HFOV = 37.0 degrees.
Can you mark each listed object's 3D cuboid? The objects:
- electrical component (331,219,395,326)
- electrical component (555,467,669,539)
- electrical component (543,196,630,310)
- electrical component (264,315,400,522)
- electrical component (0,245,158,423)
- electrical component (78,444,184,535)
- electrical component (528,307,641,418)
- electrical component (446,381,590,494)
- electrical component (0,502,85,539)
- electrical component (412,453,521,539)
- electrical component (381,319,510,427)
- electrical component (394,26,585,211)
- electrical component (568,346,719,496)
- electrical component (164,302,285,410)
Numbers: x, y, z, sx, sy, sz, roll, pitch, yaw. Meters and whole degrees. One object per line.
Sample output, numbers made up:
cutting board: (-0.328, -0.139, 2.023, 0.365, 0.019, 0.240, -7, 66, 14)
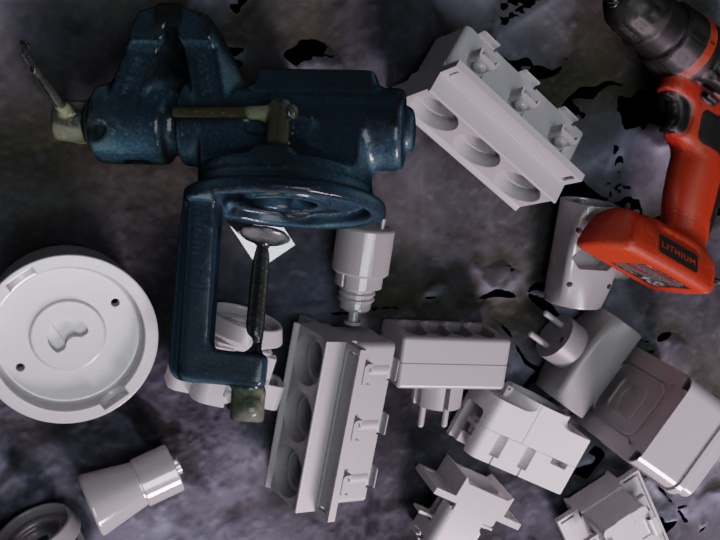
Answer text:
electrical component: (0.000, 0.000, 0.746, 0.040, 0.040, 0.078, 4, 103, -19)
electrical component: (0.218, 0.232, 0.867, 0.079, 0.063, 0.121, -30, 111, -9)
electrical component: (0.180, -0.012, 0.801, 0.079, 0.043, 0.077, 3, 103, -19)
electrical component: (-0.019, 0.101, 0.749, 0.063, 0.079, 0.121, 3, 104, -35)
electrical component: (-0.186, 0.036, 0.682, 0.108, 0.060, 0.108, -5, 106, -17)
electrical component: (-0.154, 0.147, 0.734, 0.065, 0.044, 0.044, -23, 110, -16)
electrical component: (0.161, 0.060, 0.813, 0.079, 0.043, 0.077, 35, 91, -23)
electrical component: (0.121, 0.121, 0.812, 0.089, 0.050, 0.055, 26, 95, -22)
electrical component: (-0.208, 0.194, 0.718, 0.078, 0.058, 0.057, -23, 114, -12)
electrical component: (0.076, 0.183, 0.819, 0.081, 0.042, 0.063, 27, 98, -22)
electrical component: (0.057, 0.079, 0.782, 0.083, 0.047, 0.075, 3, 103, -19)
electrical component: (0.091, -0.104, 0.736, 0.121, 0.079, 0.063, 38, 68, -23)
electrical component: (0.220, 0.110, 0.808, 0.057, 0.113, 0.078, 35, 91, -20)
electrical component: (-0.085, 0.057, 0.723, 0.078, 0.058, 0.057, 15, 102, -20)
